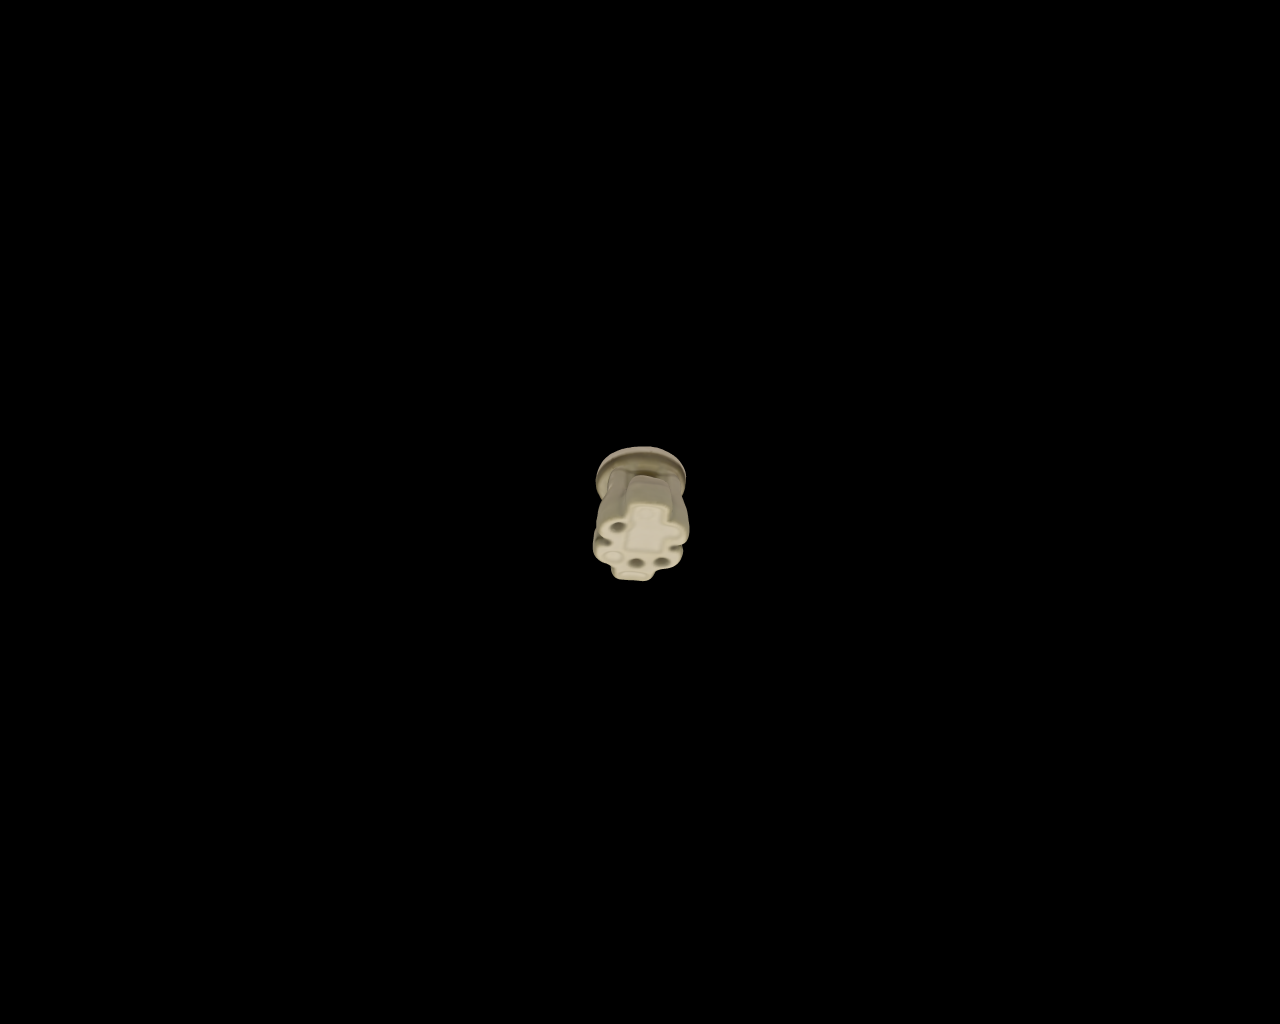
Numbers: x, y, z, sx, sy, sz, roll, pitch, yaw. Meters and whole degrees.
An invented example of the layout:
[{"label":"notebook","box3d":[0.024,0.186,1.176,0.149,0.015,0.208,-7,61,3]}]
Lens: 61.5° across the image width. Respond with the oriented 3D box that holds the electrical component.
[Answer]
[{"label":"electrical component","box3d":[0.001,-0.003,0.650,0.058,0.057,0.078,5,-40,-6]}]
